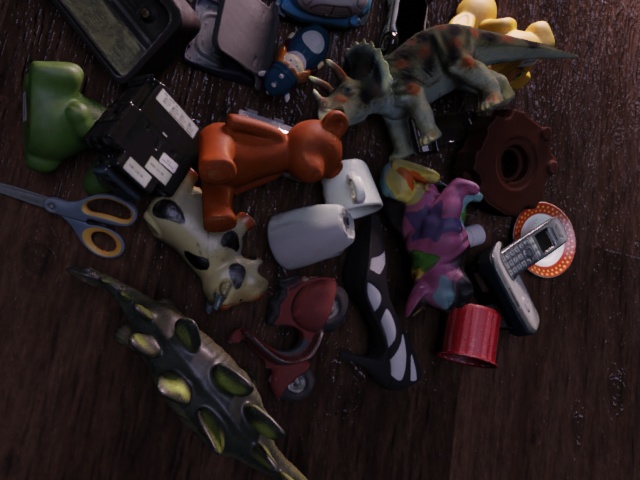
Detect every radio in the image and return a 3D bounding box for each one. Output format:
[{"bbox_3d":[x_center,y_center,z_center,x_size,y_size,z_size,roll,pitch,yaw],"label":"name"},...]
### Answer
[{"bbox_3d":[-0.275,-0.330,0.706,0.131,0.073,0.229,-37,96,14],"label":"radio"}]

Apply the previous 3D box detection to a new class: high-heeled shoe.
[{"bbox_3d":[0.107,0.093,0.799,0.145,0.086,0.248,17,79,-22],"label":"high-heeled shoe"}]

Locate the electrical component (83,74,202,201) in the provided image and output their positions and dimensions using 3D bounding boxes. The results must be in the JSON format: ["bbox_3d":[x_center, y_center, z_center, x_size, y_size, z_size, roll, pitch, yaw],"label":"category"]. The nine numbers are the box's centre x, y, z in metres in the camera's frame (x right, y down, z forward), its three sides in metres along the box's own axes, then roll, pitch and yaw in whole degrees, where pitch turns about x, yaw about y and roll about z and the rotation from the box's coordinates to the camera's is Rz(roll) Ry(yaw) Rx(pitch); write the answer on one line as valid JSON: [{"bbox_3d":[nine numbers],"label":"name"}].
[{"bbox_3d":[-0.215,-0.117,0.660,0.114,0.058,0.134,50,55,-40],"label":"electrical component"}]

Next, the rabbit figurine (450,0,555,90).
[{"bbox_3d":[0.278,-0.340,0.913,0.162,0.122,0.173,-17,74,-10],"label":"rabbit figurine"}]

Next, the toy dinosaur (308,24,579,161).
[{"bbox_3d":[0.170,-0.251,0.807,0.405,0.131,0.192,-29,94,-7],"label":"toy dinosaur"}]

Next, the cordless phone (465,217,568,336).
[{"bbox_3d":[0.341,0.055,0.868,0.184,0.089,0.146,-29,91,-17],"label":"cordless phone"}]

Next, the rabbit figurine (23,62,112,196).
[{"bbox_3d":[-0.280,-0.140,0.687,0.170,0.121,0.159,-1,86,-33],"label":"rabbit figurine"}]

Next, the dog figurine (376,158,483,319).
[{"bbox_3d":[0.150,0.006,0.802,0.192,0.108,0.219,20,89,16],"label":"dog figurine"}]

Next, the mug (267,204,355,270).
[{"bbox_3d":[-0.002,-0.002,0.752,0.109,0.107,0.081,44,39,-44],"label":"mug"}]

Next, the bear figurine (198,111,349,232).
[{"bbox_3d":[-0.054,-0.092,0.679,0.196,0.120,0.132,-1,47,-12],"label":"bear figurine"}]

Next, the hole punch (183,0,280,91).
[{"bbox_3d":[-0.128,-0.293,0.779,0.115,0.092,0.142,21,72,-49],"label":"hole punch"}]

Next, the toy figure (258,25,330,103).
[{"bbox_3d":[-0.036,-0.265,0.793,0.064,0.057,0.154,24,52,9],"label":"toy figure"}]

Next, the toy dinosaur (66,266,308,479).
[{"bbox_3d":[-0.124,0.191,0.643,0.471,0.198,0.105,44,75,-6],"label":"toy dinosaur"}]

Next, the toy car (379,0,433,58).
[{"bbox_3d":[0.143,-0.362,0.886,0.073,0.056,0.201,13,80,-22],"label":"toy car"}]

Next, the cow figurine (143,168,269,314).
[{"bbox_3d":[-0.149,0.012,0.721,0.195,0.085,0.127,42,66,-11],"label":"cow figurine"}]

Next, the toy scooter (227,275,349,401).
[{"bbox_3d":[-0.048,0.121,0.744,0.135,0.075,0.184,26,79,-13],"label":"toy scooter"}]

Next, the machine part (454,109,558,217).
[{"bbox_3d":[0.307,-0.124,0.882,0.179,0.056,0.179,-4,99,-23],"label":"machine part"}]

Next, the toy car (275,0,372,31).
[{"bbox_3d":[0.015,-0.380,0.810,0.162,0.103,0.109,-3,103,-18],"label":"toy car"}]

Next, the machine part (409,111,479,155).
[{"bbox_3d":[0.205,-0.185,0.890,0.139,0.039,0.084,-11,81,-18],"label":"machine part"}]
